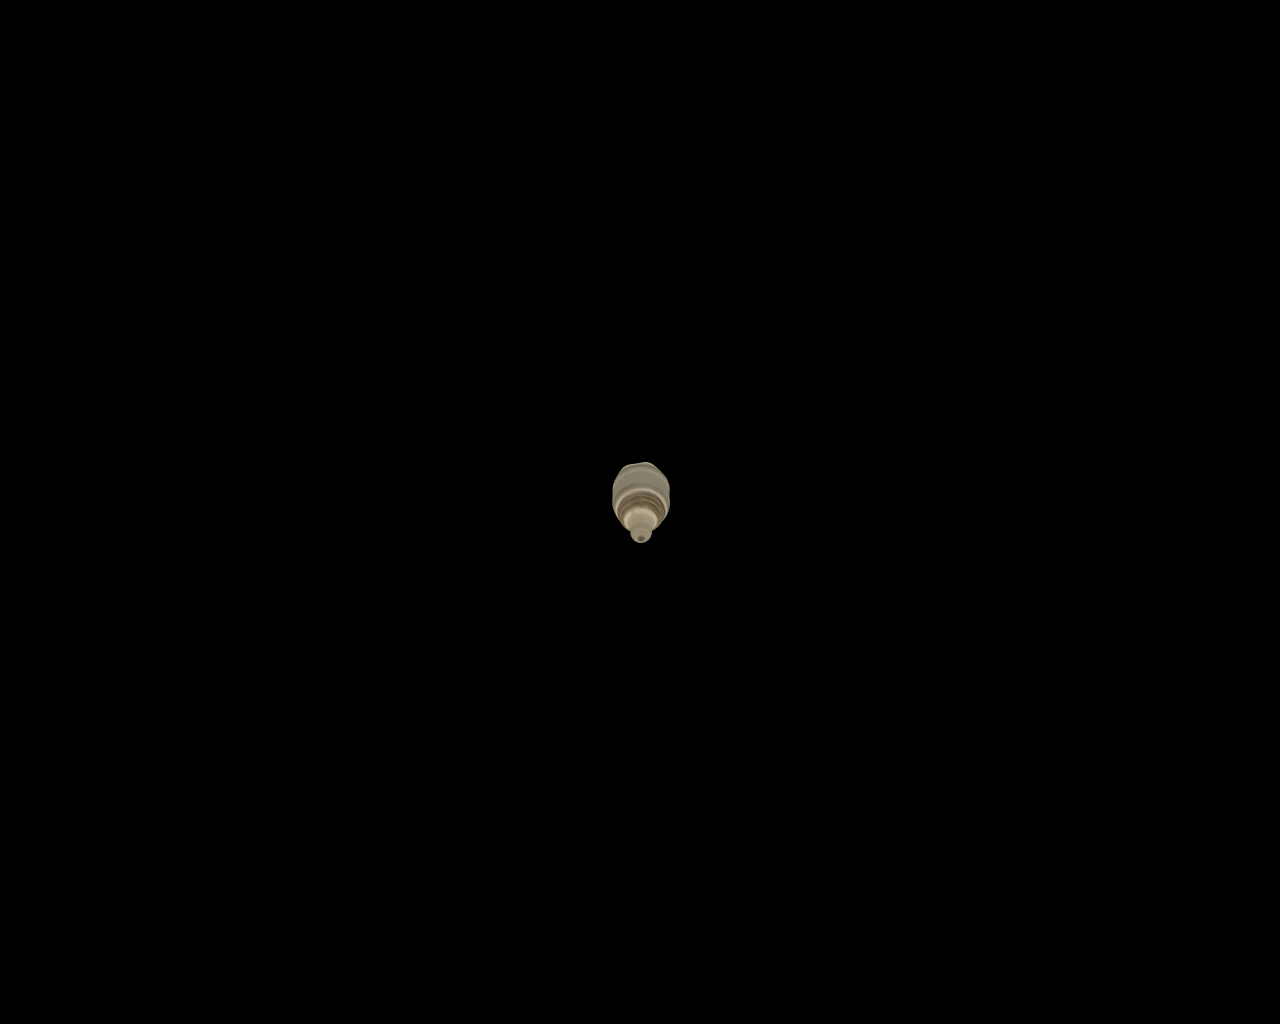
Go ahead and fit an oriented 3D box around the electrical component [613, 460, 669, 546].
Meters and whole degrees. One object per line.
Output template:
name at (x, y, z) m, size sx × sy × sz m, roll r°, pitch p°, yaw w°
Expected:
electrical component at (0.001, -0.003, 0.650) m, size 0.035 × 0.035 × 0.061 m, roll 0°, pitch 37°, yaw 0°
